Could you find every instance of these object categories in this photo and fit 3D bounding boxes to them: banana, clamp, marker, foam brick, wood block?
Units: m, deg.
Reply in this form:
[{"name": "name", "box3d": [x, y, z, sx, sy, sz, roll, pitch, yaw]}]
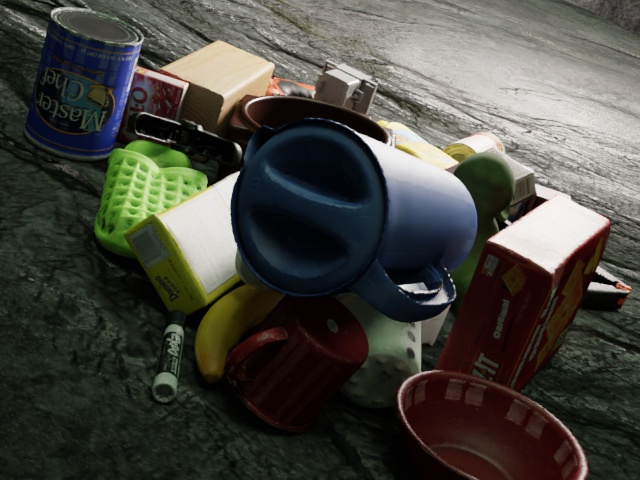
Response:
[{"name": "banana", "box3d": [-0.062, 0.071, 0.939, 0.070, 0.037, 0.197, 27, 25, 22]}, {"name": "clamp", "box3d": [0.270, 0.026, 1.289, 0.210, 0.036, 0.164, 18, 30, -3]}, {"name": "marker", "box3d": [-0.122, 0.091, 0.871, 0.020, 0.020, 0.121, 16, 24, -9]}, {"name": "clamp", "box3d": [-0.155, -0.115, 1.162, 0.120, 0.039, 0.172, 23, 1, -17]}, {"name": "foam brick", "box3d": [0.285, -0.023, 1.362, 0.051, 0.078, 0.053, 18, 24, 0]}, {"name": "wood block", "box3d": [-0.139, -0.180, 1.352, 0.090, 0.091, 0.206, 24, 23, 6]}]

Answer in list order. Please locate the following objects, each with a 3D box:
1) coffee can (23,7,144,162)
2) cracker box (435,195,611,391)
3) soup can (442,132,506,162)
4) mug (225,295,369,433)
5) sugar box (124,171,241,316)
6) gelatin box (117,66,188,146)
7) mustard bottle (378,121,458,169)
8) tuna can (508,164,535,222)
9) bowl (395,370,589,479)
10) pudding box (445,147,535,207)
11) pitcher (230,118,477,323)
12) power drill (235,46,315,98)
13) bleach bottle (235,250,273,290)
[{"name": "coffee can", "box3d": [-0.261, -0.171, 1.175, 0.102, 0.140, 0.103, 17, 24, -8]}, {"name": "cracker box", "box3d": [0.192, 0.062, 1.001, 0.072, 0.164, 0.213, 27, 24, 20]}, {"name": "soup can", "box3d": [0.215, -0.113, 1.513, 0.069, 0.069, 0.102, 29, 26, 20]}, {"name": "mug", "box3d": [-0.023, 0.090, 0.838, 0.117, 0.082, 0.093, 10, 40, -45]}, {"name": "sugar box", "box3d": [-0.103, 0.001, 1.000, 0.093, 0.048, 0.176, 61, 25, -3]}, {"name": "gelatin box", "box3d": [-0.201, -0.151, 1.242, 0.073, 0.089, 0.030, 19, 23, -2]}, {"name": "mustard bottle", "box3d": [0.124, -0.112, 1.451, 0.096, 0.058, 0.192, -2, 32, -41]}, {"name": "tuna can", "box3d": [0.250, -0.059, 1.401, 0.034, 0.086, 0.086, 21, 24, 1]}, {"name": "bowl", "box3d": [0.127, 0.171, 0.849, 0.162, 0.055, 0.162, 17, 24, -8]}, {"name": "pudding box", "box3d": [0.196, -0.065, 1.324, 0.113, 0.039, 0.090, -23, 35, -16]}, {"name": "pitcher", "box3d": [0.048, -0.011, 0.881, 0.145, 0.149, 0.242, 1, -2, 28]}, {"name": "power drill", "box3d": [-0.043, -0.226, 1.571, 0.187, 0.057, 0.184, 4, 32, -27]}, {"name": "bleach bottle", "box3d": [-0.007, 0.001, 0.997, 0.103, 0.068, 0.250, -13, 5, 20]}]
